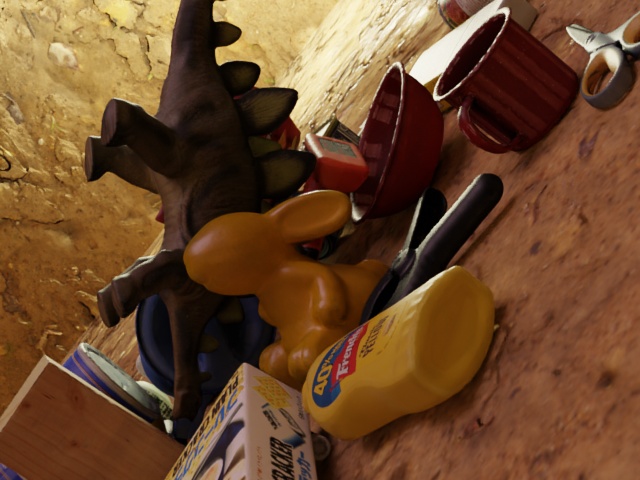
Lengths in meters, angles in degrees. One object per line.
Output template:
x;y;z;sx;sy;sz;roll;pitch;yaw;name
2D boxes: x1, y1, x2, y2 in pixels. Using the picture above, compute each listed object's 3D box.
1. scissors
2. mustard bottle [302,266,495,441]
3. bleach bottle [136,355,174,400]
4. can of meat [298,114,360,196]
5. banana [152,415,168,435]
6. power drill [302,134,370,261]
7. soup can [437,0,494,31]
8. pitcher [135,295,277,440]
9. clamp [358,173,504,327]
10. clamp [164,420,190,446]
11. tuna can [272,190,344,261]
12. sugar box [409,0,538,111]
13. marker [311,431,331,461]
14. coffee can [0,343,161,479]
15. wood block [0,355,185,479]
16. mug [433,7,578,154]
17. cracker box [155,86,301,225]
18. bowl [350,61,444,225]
0.229;-0.162;0.824;0.096;0.016;0.201;-45;15;30;scissors
0.040;0.091;0.745;0.192;0.058;0.096;-39;19;53;mustard bottle
-0.121;0.086;1.323;0.250;0.102;0.068;-56;5;-39;bleach bottle
0.020;-0.090;1.255;0.057;0.084;0.102;-60;13;-27;can of meat
-0.185;0.235;1.092;0.037;0.070;0.198;-22;-72;-74;banana
-0.007;0.001;1.047;0.184;0.057;0.188;-113;39;-66;power drill
0.187;-0.275;1.169;0.102;0.068;0.068;-43;16;39;soup can
-0.130;0.113;1.107;0.149;0.145;0.243;-37;-4;-17;pitcher
0.082;0.018;0.834;0.171;0.039;0.120;-63;9;-20;clamp
-0.170;0.240;1.185;0.210;0.036;0.164;-37;15;45;clamp
-0.019;-0.015;1.195;0.086;0.086;0.033;-38;22;53;tuna can
0.150;-0.189;1.130;0.093;0.048;0.176;-59;17;-22;sugar box
-0.018;0.160;0.865;0.020;0.020;0.121;-57;12;-11;marker
-0.236;0.183;1.014;0.140;0.102;0.103;-48;11;-5;coffee can
-0.175;0.195;0.923;0.090;0.206;0.091;-57;13;-11;wood block
0.147;-0.116;0.850;0.093;0.081;0.117;-38;20;52;mug
-0.090;-0.072;1.154;0.213;0.072;0.164;33;-99;-84;cracker box
0.078;-0.087;1.028;0.162;0.055;0.162;-167;90;-80;bowl
